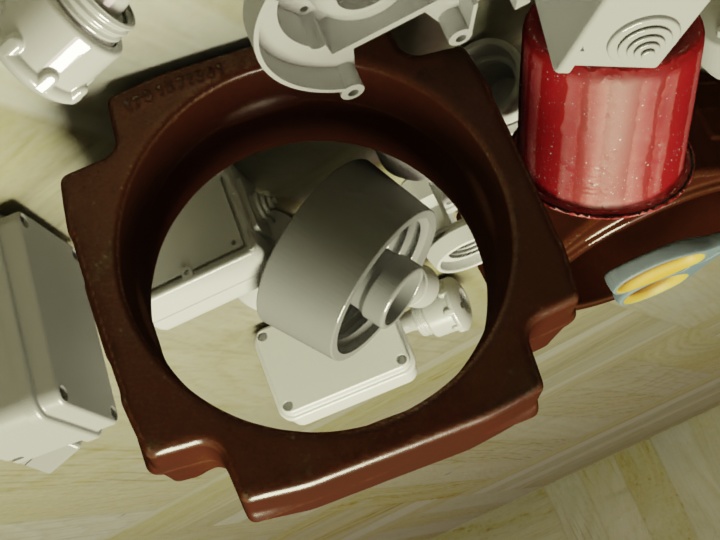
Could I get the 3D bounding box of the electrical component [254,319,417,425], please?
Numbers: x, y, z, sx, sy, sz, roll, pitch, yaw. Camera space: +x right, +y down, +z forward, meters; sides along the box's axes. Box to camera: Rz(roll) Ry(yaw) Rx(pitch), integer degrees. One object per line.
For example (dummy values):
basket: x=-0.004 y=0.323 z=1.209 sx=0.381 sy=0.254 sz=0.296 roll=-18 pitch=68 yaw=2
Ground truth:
electrical component: x=-0.018 y=0.067 z=0.849 sx=0.113 sy=0.078 sz=0.057 roll=-22 pitch=163 yaw=1

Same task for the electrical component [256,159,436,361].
electrical component: x=0.000 y=0.000 z=0.596 sx=0.108 sy=0.060 sz=0.108 roll=-49 pitch=162 yaw=-23

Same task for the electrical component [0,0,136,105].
electrical component: x=-0.104 y=-0.095 z=0.398 sx=0.062 sy=0.048 sz=0.048 roll=-36 pitch=157 yaw=16

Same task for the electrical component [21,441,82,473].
electrical component: x=-0.225 y=0.087 z=0.718 sx=0.077 sy=0.065 sz=0.047 roll=28 pitch=134 yaw=-27

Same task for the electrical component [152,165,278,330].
electrical component: x=-0.086 y=-0.015 z=0.592 sx=0.096 sy=0.061 sz=0.061 roll=-25 pitch=160 yaw=8

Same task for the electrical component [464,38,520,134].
electrical component: x=0.077 y=-0.095 z=0.581 sx=0.045 sy=0.045 sz=0.055 roll=-30 pitch=159 yaw=20

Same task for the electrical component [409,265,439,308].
electrical component: x=0.034 y=0.010 z=0.813 sx=0.044 sy=0.044 sz=0.065 roll=-30 pitch=163 yaw=20

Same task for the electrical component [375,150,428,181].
electrical component: x=0.029 y=-0.070 z=0.604 sx=0.040 sy=0.040 sz=0.078 roll=-23 pitch=160 yaw=3

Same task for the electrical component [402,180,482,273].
electrical component: x=0.064 y=-0.035 z=0.704 sx=0.078 sy=0.057 sz=0.058 roll=-26 pitch=160 yaw=10

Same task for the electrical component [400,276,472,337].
electrical component: x=0.060 y=0.036 z=0.902 sx=0.062 sy=0.048 sz=0.048 roll=-22 pitch=161 yaw=19

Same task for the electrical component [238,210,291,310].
electrical component: x=-0.020 y=-0.009 z=0.690 sx=0.074 sy=0.052 sz=0.138 roll=-32 pitch=158 yaw=25

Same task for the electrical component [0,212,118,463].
electrical component: x=-0.175 y=0.035 z=0.554 sx=0.057 sy=0.113 sz=0.078 roll=-21 pitch=160 yaw=5

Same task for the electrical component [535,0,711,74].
electrical component: x=0.107 y=-0.138 z=0.428 sx=0.048 sy=0.099 sz=0.099 roll=-1 pitch=154 yaw=-16

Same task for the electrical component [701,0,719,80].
electrical component: x=0.216 y=-0.134 z=0.632 sx=0.040 sy=0.040 sz=0.078 roll=-25 pitch=160 yaw=7
